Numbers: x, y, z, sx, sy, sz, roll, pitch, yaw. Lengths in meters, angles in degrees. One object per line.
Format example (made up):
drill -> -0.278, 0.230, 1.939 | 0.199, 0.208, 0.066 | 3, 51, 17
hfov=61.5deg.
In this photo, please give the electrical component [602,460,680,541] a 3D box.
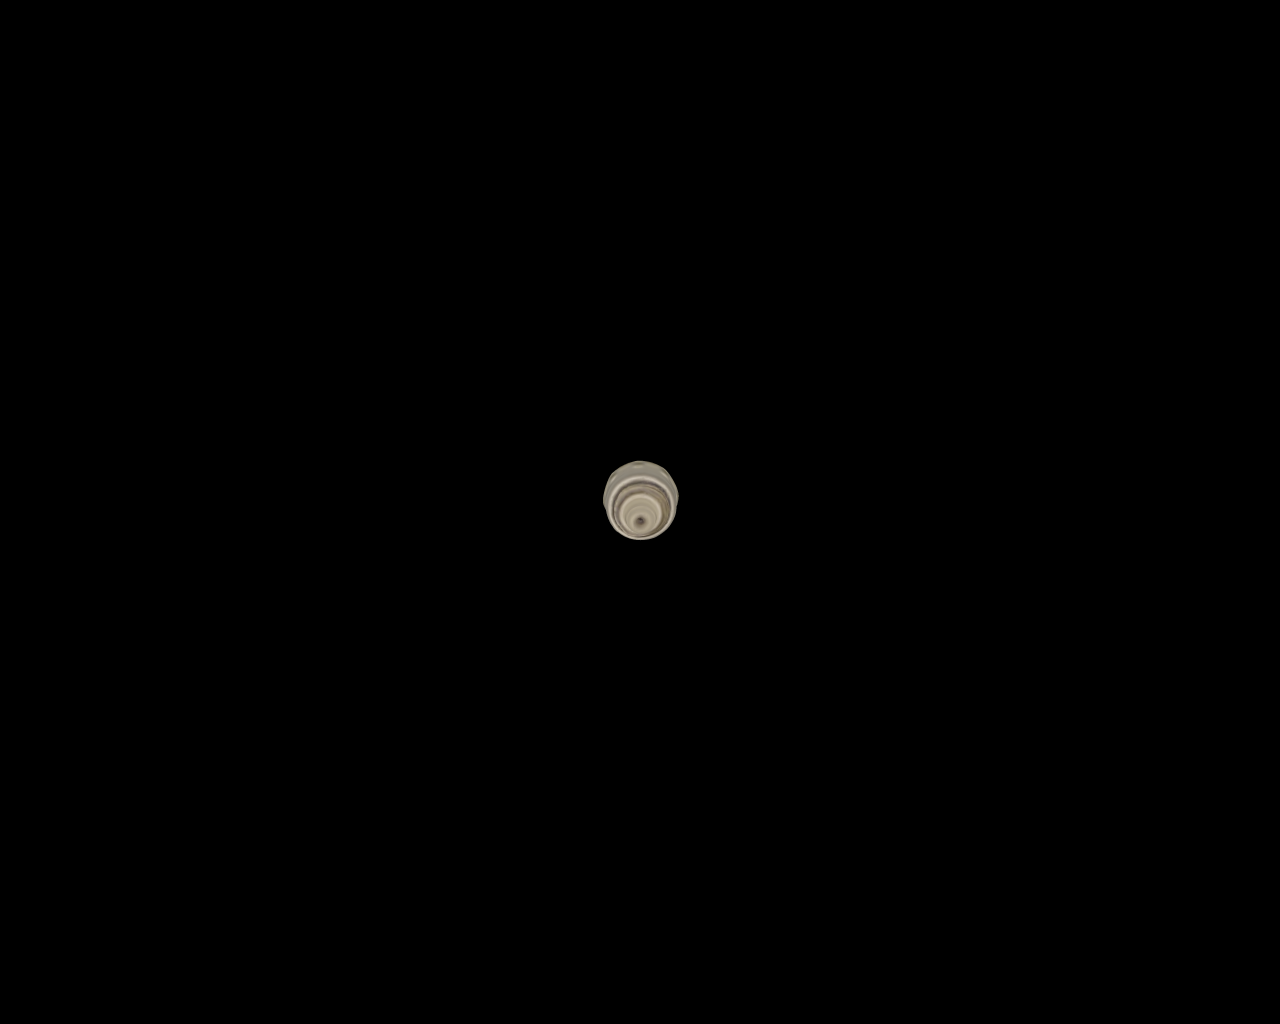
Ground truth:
electrical component -> 0.001, -0.003, 0.650 | 0.048, 0.048, 0.062 | 0, 16, 0
